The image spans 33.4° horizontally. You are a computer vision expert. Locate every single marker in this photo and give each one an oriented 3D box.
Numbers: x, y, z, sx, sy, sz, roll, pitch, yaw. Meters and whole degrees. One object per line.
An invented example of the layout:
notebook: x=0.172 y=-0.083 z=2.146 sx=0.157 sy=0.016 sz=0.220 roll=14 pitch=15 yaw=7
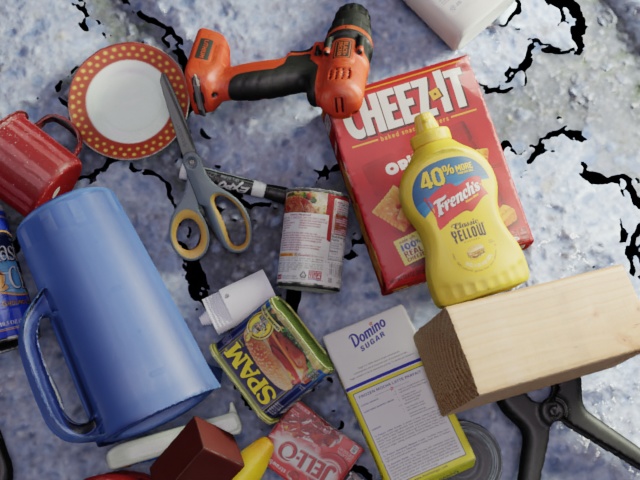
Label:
marker: x=-0.090 y=-0.060 z=1.139 sx=0.121 sy=0.020 sz=0.020 roll=14 pitch=82 yaw=0

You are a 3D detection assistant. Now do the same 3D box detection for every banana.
banana: x=-0.091 y=0.293 z=1.068 sx=0.069 sy=0.037 sz=0.198 roll=5 pitch=95 yaw=-30

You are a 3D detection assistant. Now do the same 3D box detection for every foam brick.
foam brick: x=-0.121 y=0.222 z=1.044 sx=0.053 sy=0.051 sz=0.078 roll=33 pitch=105 yaw=-30

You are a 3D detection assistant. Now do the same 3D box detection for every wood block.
wood block: x=0.211 y=0.098 z=1.053 sx=0.205 sy=0.091 sz=0.090 roll=-12 pitch=72 yaw=-21

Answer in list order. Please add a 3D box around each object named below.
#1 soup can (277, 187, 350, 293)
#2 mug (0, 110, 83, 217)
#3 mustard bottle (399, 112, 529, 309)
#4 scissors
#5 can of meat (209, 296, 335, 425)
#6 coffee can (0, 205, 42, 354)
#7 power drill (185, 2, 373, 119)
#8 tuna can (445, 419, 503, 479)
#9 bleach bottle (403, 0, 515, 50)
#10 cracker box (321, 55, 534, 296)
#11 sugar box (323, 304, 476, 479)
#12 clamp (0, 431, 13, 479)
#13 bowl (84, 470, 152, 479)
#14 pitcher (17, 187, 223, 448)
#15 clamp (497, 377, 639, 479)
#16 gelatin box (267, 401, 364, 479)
soup can: x=-0.007 y=0.001 z=1.108 sx=0.068 sy=0.068 sz=0.102 roll=6 pitch=84 yaw=-1
mug: x=-0.294 y=-0.081 z=1.102 sx=0.081 sy=0.093 sz=0.117 roll=37 pitch=62 yaw=3
mustard bottle: x=0.131 y=-0.035 z=1.050 sx=0.096 sy=0.058 sz=0.191 roll=-17 pitch=81 yaw=-5
scissors: x=-0.146 y=-0.065 z=1.119 sx=0.096 sy=0.016 sz=0.202 roll=-33 pitch=97 yaw=1
can of meat: x=-0.046 y=0.119 z=1.073 sx=0.084 sy=0.057 sz=0.102 roll=-40 pitch=78 yaw=9
coffee can: x=-0.350 y=0.046 z=1.073 sx=0.102 sy=0.103 sz=0.140 roll=-18 pitch=83 yaw=-4
power drill: x=-0.038 y=-0.190 z=1.114 sx=0.188 sy=0.057 sz=0.184 roll=-3 pitch=39 yaw=9
tuna can: x=0.144 y=0.228 z=1.099 sx=0.086 sy=0.034 sz=0.086 roll=0 pitch=82 yaw=-2
bleach bottle: x=0.098 y=-0.329 z=1.163 sx=0.102 sy=0.068 sz=0.251 roll=-41 pitch=83 yaw=-7
cracker box: x=0.111 y=-0.068 z=1.121 sx=0.164 sy=0.072 sz=0.214 roll=-17 pitch=82 yaw=-5
sugar box: x=0.078 y=0.163 z=1.080 sx=0.093 sy=0.048 sz=0.176 roll=-22 pitch=64 yaw=-5
clamp: x=-0.367 y=0.265 z=1.074 sx=0.120 sy=0.039 sz=0.171 roll=5 pitch=76 yaw=-6
bowl: x=-0.217 y=0.288 z=1.027 sx=0.162 sy=0.055 sz=0.162 roll=-12 pitch=51 yaw=15
pitcher: x=-0.215 y=0.077 z=1.058 sx=0.145 sy=0.149 sz=0.243 roll=-29 pitch=80 yaw=8
clamp: x=0.231 y=0.187 z=1.104 sx=0.164 sy=0.036 sz=0.210 roll=-27 pitch=82 yaw=-14
gelatin box: x=-0.011 y=0.218 z=1.097 sx=0.089 sy=0.030 sz=0.073 roll=37 pitch=83 yaw=4
